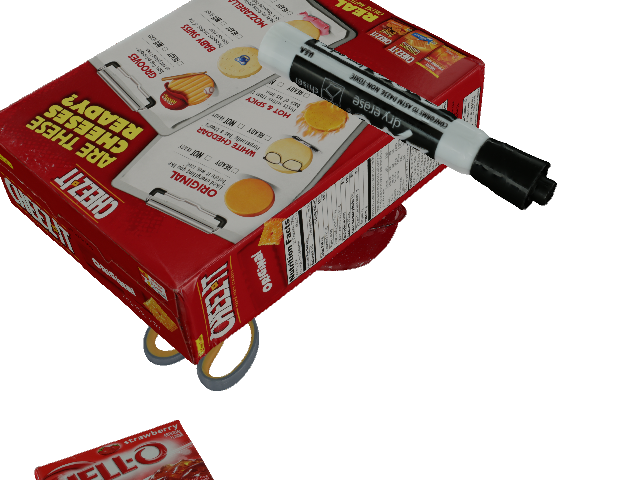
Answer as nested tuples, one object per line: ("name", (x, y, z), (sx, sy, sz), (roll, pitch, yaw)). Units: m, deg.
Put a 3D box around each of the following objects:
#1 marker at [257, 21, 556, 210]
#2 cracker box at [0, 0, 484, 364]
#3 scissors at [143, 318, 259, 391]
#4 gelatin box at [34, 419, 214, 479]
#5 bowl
("marker", (0.030, -0.045, 0.387), (0.121, 0.020, 0.020), (31, 11, 18))
("cracker box", (-0.043, -0.056, 0.577), (0.213, 0.072, 0.164), (-38, 56, -25))
("scissors", (-0.076, 0.033, 0.829), (0.096, 0.016, 0.201), (1, 44, 10))
("gelatin box", (-0.107, 0.142, 0.594), (0.089, 0.030, 0.073), (-16, 28, -20))
("bowl", (0.009, -0.008, 1.112), (0.162, 0.055, 0.162), (0, 17, 0))
